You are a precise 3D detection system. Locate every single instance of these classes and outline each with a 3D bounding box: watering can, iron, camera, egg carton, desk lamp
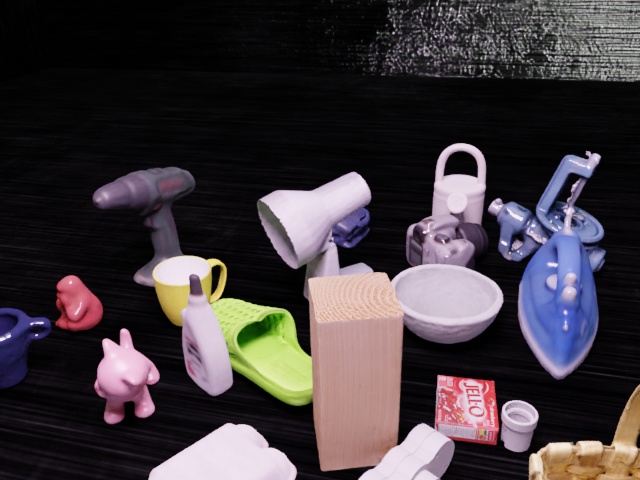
[{"bbox_3d":[0.274,-0.091,1.120,0.101,0.194,0.172,-4,27,-5],"label":"watering can"},{"bbox_3d":[0.364,0.072,0.853,0.118,0.141,0.259,7,28,16],"label":"iron"},{"bbox_3d":[0.242,0.008,1.031,0.137,0.101,0.142,-12,29,-19],"label":"camera"},{"bbox_3d":[-0.106,0.259,0.593,0.151,0.069,0.107,-25,35,-38],"label":"egg carton"},{"bbox_3d":[0.009,0.003,0.929,0.204,0.214,0.117,-16,30,-26],"label":"desk lamp"}]

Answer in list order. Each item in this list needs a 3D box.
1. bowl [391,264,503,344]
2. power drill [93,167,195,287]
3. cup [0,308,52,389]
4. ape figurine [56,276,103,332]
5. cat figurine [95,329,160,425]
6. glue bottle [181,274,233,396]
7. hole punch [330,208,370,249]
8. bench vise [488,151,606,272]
[{"bbox_3d":[0.187,0.107,0.869,0.167,0.075,0.167,-1,27,1],"label":"bowl"},{"bbox_3d":[-0.297,-0.028,1.014,0.075,0.208,0.230,8,29,19],"label":"power drill"},{"bbox_3d":[-0.427,0.153,0.791,0.118,0.095,0.091,-9,28,-15],"label":"cup"},{"bbox_3d":[-0.387,0.097,0.901,0.076,0.092,0.077,-9,28,-15],"label":"ape figurine"},{"bbox_3d":[-0.249,0.166,0.730,0.067,0.118,0.127,-7,28,-10],"label":"cat figurine"},{"bbox_3d":[-0.156,0.120,0.755,0.077,0.173,0.037,23,36,39],"label":"glue bottle"},{"bbox_3d":[0.045,-0.046,1.159,0.100,0.091,0.109,12,30,25],"label":"hole punch"},{"bbox_3d":[0.403,-0.053,1.010,0.207,0.220,0.122,7,28,17],"label":"bench vise"}]
